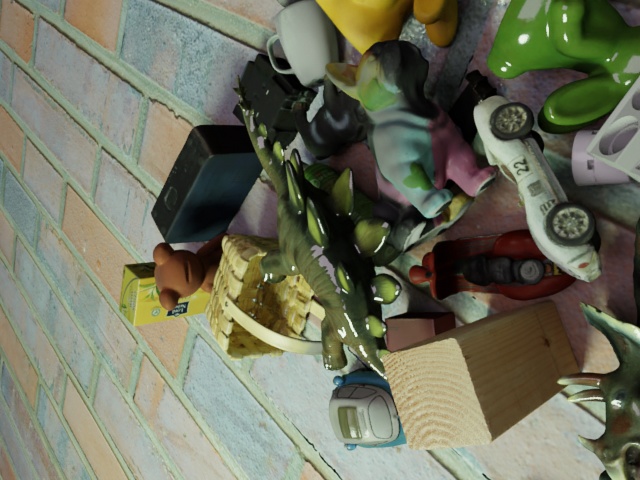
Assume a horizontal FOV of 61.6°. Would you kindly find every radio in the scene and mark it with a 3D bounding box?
[{"bbox_3d":[-0.195,-0.092,0.932,0.073,0.131,0.229,54,128,24],"label":"radio"}]

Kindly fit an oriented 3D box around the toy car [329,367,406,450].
[{"bbox_3d":[0.067,0.236,0.728,0.162,0.103,0.109,-15,85,46],"label":"toy car"}]

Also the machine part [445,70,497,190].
[{"bbox_3d":[0.162,-0.130,0.635,0.084,0.039,0.138,58,143,35],"label":"machine part"}]

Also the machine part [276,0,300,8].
[{"bbox_3d":[0.005,-0.387,0.742,0.243,0.079,0.079,-4,91,44],"label":"machine part"}]

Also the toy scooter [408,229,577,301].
[{"bbox_3d":[0.173,0.029,0.578,0.184,0.135,0.075,-3,92,44],"label":"toy scooter"}]

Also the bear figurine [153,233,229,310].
[{"bbox_3d":[-0.210,0.058,0.918,0.132,0.196,0.120,-17,86,46],"label":"bear figurine"}]

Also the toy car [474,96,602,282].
[{"bbox_3d":[0.206,-0.051,0.512,0.056,0.073,0.202,-28,63,21],"label":"toy car"}]

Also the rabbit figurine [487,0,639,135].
[{"bbox_3d":[0.252,-0.175,0.489,0.170,0.121,0.159,33,102,18],"label":"rabbit figurine"}]

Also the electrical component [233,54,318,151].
[{"bbox_3d":[-0.081,-0.225,0.858,0.134,0.058,0.114,49,124,29],"label":"electrical component"}]

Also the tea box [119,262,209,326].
[{"bbox_3d":[-0.280,0.092,1.008,0.068,0.169,0.098,28,114,40],"label":"tea box"}]

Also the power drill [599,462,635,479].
[{"bbox_3d":[0.293,0.348,0.532,0.207,0.086,0.232,-29,73,46],"label":"power drill"}]

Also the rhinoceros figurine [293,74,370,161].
[{"bbox_3d":[0.043,-0.171,0.730,0.190,0.073,0.112,-22,77,44],"label":"rhinoceros figurine"}]

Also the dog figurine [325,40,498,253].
[{"bbox_3d":[0.087,-0.114,0.613,0.219,0.108,0.191,59,156,16],"label":"dog figurine"}]

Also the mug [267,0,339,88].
[{"bbox_3d":[-0.023,-0.273,0.775,0.110,0.081,0.107,-18,89,20],"label":"mug"}]

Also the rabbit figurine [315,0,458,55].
[{"bbox_3d":[0.097,-0.304,0.641,0.173,0.122,0.162,-42,67,18],"label":"rabbit figurine"}]

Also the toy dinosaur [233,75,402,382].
[{"bbox_3d":[-0.001,-0.002,0.670,0.472,0.105,0.198,53,148,21],"label":"toy dinosaur"}]

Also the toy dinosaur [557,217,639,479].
[{"bbox_3d":[0.329,0.005,0.443,0.192,0.131,0.404,19,101,42],"label":"toy dinosaur"}]
